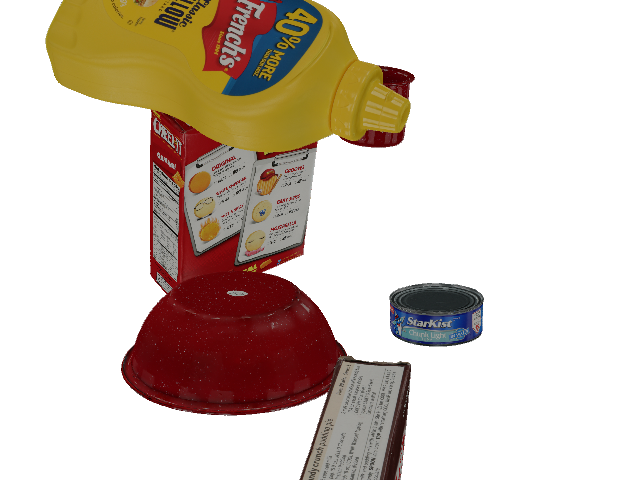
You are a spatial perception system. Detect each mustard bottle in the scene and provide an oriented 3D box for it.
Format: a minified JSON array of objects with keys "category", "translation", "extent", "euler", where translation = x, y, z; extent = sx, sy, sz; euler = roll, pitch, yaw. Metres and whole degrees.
[{"category":"mustard bottle","translation":[-0.043,-0.096,0.570],"extent":[0.192,0.096,0.058],"euler":[22,-34,16]}]

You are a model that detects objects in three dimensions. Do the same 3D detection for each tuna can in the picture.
[{"category":"tuna can","translation":[0.106,0.067,0.975],"extent":[0.086,0.034,0.086],"euler":[-2,15,0]}]

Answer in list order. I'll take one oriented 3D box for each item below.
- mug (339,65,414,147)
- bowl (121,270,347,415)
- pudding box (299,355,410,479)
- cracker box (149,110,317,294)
[{"category":"mug","translation":[0.071,-0.165,1.297],"extent":[0.093,0.081,0.117],"euler":[18,26,30]},{"category":"bowl","translation":[-0.060,0.062,0.753],"extent":[0.162,0.055,0.162],"euler":[1,19,0]},{"category":"pudding box","translation":[0.014,0.115,0.464],"extent":[0.039,0.090,0.113],"euler":[7,24,6]},{"category":"cracker box","translation":[-0.089,-0.056,1.071],"extent":[0.163,0.214,0.072],"euler":[-23,47,-33]}]
